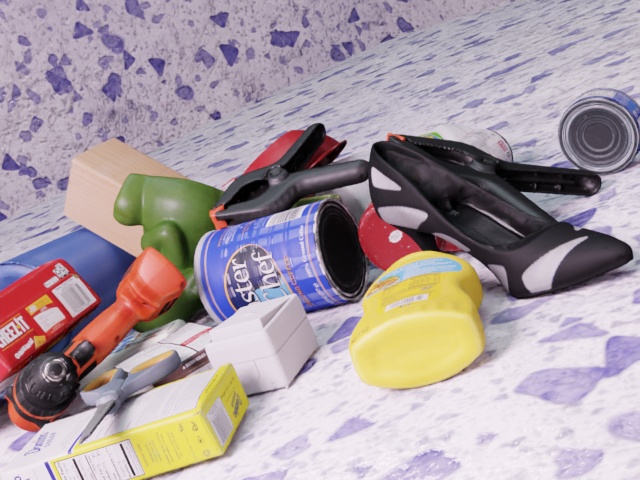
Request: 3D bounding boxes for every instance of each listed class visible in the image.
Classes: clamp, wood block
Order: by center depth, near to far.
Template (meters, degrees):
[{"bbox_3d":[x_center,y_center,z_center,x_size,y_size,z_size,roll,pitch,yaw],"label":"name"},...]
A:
[{"bbox_3d":[0.155,-0.054,1.003,0.210,0.036,0.164,17,28,11],"label":"clamp"},{"bbox_3d":[-0.040,-0.065,1.121,0.171,0.039,0.120,-23,32,-6],"label":"clamp"},{"bbox_3d":[-0.211,-0.036,1.348,0.206,0.091,0.090,28,33,16],"label":"wood block"}]

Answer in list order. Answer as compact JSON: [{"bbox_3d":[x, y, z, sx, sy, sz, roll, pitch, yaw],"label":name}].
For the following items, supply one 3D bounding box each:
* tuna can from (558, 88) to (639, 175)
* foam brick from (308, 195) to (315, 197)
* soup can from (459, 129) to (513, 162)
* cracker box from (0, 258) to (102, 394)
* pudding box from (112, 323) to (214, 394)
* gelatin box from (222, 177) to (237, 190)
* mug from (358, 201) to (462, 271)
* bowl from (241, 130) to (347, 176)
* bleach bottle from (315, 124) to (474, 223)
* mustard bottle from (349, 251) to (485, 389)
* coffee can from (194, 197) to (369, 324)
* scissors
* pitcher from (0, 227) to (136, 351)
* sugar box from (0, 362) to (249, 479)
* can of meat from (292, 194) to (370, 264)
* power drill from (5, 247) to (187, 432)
[{"bbox_3d":[0.289,-0.111,1.096,0.086,0.086,0.033,-13,17,34],"label":"tuna can"},{"bbox_3d":[-0.004,-0.027,1.312,0.053,0.051,0.078,-19,13,16],"label":"foam brick"},{"bbox_3d":[0.167,-0.080,1.210,0.069,0.068,0.102,-10,17,43],"label":"soup can"},{"bbox_3d":[-0.340,0.123,1.065,0.214,0.072,0.164,-39,4,29],"label":"cracker box"},{"bbox_3d":[-0.128,0.115,0.972,0.090,0.039,0.114,-31,13,-24],"label":"pudding box"},{"bbox_3d":[-0.077,-0.029,1.310,0.073,0.089,0.030,5,-26,-44],"label":"gelatin box"},{"bbox_3d":[0.097,-0.014,1.045,0.117,0.093,0.081,18,31,12],"label":"mug"},{"bbox_3d":[-0.044,-0.076,1.232,0.162,0.055,0.162,-44,-3,-3],"label":"bowl"},{"bbox_3d":[0.120,-0.080,1.271,0.250,0.103,0.068,-23,-34,-32],"label":"bleach bottle"},{"bbox_3d":[0.080,0.051,0.842,0.096,0.058,0.191,-19,13,13],"label":"mustard bottle"},{"bbox_3d":[-0.037,0.025,1.044,0.140,0.103,0.102,-15,15,27],"label":"coffee can"},{"bbox_3d":[-0.147,0.117,0.833,0.096,0.016,0.202,-24,7,-13],"label":"scissors"},{"bbox_3d":[-0.325,0.062,1.324,0.149,0.145,0.242,21,19,8],"label":"pitcher"},{"bbox_3d":[-0.150,0.155,0.831,0.176,0.048,0.093,-22,11,15],"label":"sugar box"},{"bbox_3d":[-0.007,0.001,1.134,0.102,0.084,0.057,-7,19,47],"label":"can of meat"},{"bbox_3d":[-0.206,0.091,0.977,0.187,0.057,0.185,-46,3,-29],"label":"power drill"}]
